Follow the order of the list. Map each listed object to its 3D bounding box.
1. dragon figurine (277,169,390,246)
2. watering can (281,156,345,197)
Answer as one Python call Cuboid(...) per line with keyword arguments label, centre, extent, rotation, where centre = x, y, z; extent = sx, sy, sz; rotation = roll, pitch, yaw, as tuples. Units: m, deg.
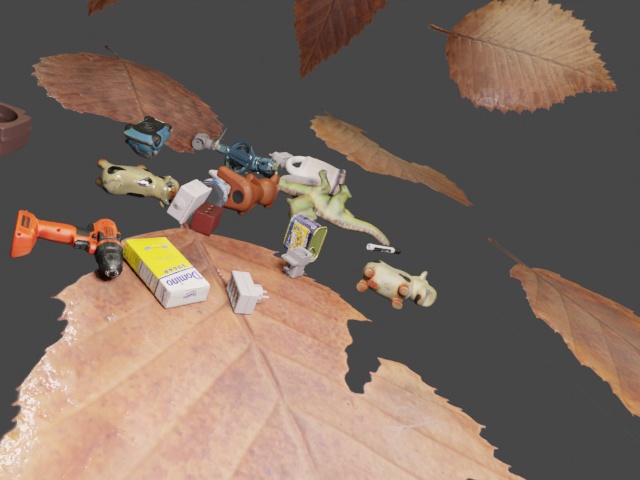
Cuboid(label="dragon figurine", centre=(0.005, -0.079, 1.568), extent=(0.414, 0.119, 0.246), rotation=(41, 45, 19))
Cuboid(label="watering can", centre=(-0.023, -0.219, 1.813), extent=(0.224, 0.102, 0.354), rotation=(22, 24, -1))
